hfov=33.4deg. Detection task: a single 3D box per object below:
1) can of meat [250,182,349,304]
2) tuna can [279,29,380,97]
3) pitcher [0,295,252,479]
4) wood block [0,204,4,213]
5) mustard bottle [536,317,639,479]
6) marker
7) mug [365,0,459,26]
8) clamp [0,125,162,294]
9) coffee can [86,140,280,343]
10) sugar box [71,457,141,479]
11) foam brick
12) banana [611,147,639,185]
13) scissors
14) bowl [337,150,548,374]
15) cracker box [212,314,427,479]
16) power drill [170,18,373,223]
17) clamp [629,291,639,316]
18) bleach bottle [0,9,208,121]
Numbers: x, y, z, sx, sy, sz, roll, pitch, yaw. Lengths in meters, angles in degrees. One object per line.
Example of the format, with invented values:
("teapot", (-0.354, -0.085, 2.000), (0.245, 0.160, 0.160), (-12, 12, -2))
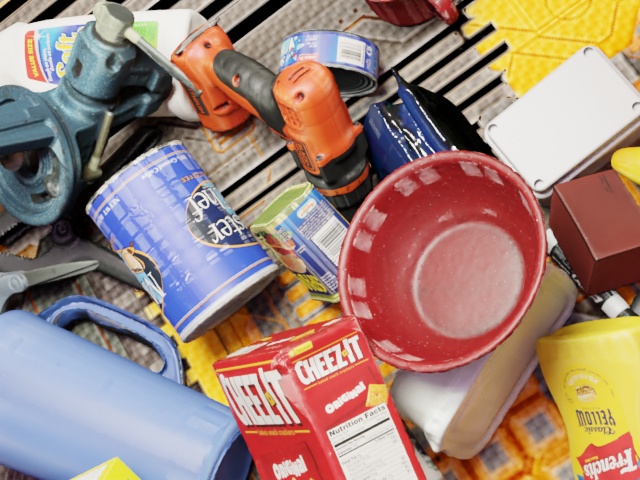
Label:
("can of meat", (-0.006, 0.001, 0.867), (0.057, 0.102, 0.084), (-45, 100, -11))
("tuna can", (0.008, -0.150, 0.911), (0.086, 0.086, 0.034), (2, 80, 19))
("pitcher", (-0.179, 0.150, 0.913), (0.243, 0.144, 0.149), (19, 101, 17))
("wood block", (-0.354, -0.076, 0.958), (0.091, 0.206, 0.090), (-34, 73, 10))
("mustard bottle", (0.226, 0.156, 0.785), (0.096, 0.058, 0.191), (-14, 93, 51))
("marker", (0.214, 0.036, 0.829), (0.020, 0.020, 0.121), (-43, 55, 8))
("mug", (0.076, -0.225, 0.902), (0.093, 0.081, 0.117), (-46, 70, 6))
("clamp", (-0.225, 0.000, 0.992), (0.210, 0.036, 0.164), (-19, 75, 11))
("coffee can", (-0.116, 0.002, 0.905), (0.103, 0.102, 0.140), (-39, 84, 9))
("sugar box", (-0.193, 0.242, 0.853), (0.177, 0.048, 0.093), (-28, 110, 36))
("foam brick", (0.216, -0.006, 0.816), (0.053, 0.051, 0.078), (-15, 52, -5))
("banana", (0.294, -0.010, 0.780), (0.070, 0.037, 0.198), (-36, 61, 10))
("scissors", (-0.279, 0.056, 0.985), (0.202, 0.016, 0.096), (4, 112, 25))
("bowl", (0.094, 0.021, 0.758), (0.162, 0.055, 0.162), (-14, 64, 30))
("cracker box", (0.008, 0.173, 0.792), (0.072, 0.164, 0.214), (-23, 90, -25))
("power drill", (-0.033, -0.096, 0.895), (0.057, 0.184, 0.188), (-43, 50, -19))
("clamp", (0.282, 0.036, 0.815), (0.171, 0.039, 0.120), (-49, 54, 7))
("bleach bottle", (-0.226, -0.159, 1.006), (0.251, 0.068, 0.102), (0, 82, 21))
